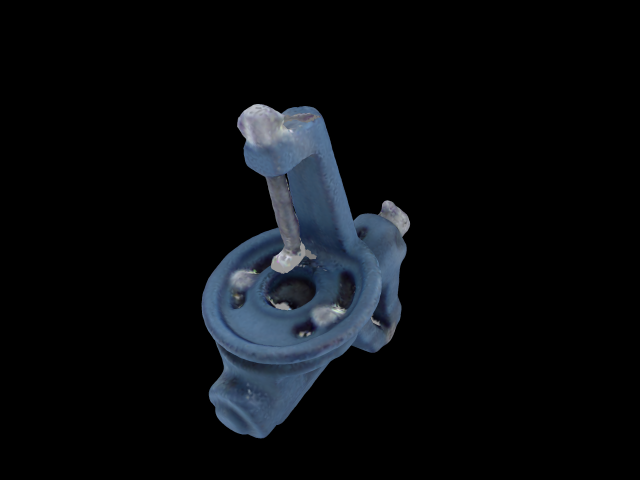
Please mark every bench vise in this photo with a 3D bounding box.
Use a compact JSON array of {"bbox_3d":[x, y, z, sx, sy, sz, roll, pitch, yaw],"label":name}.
[{"bbox_3d":[-0.008,0.000,0.403,0.121,0.220,0.208,9,30,16],"label":"bench vise"}]
